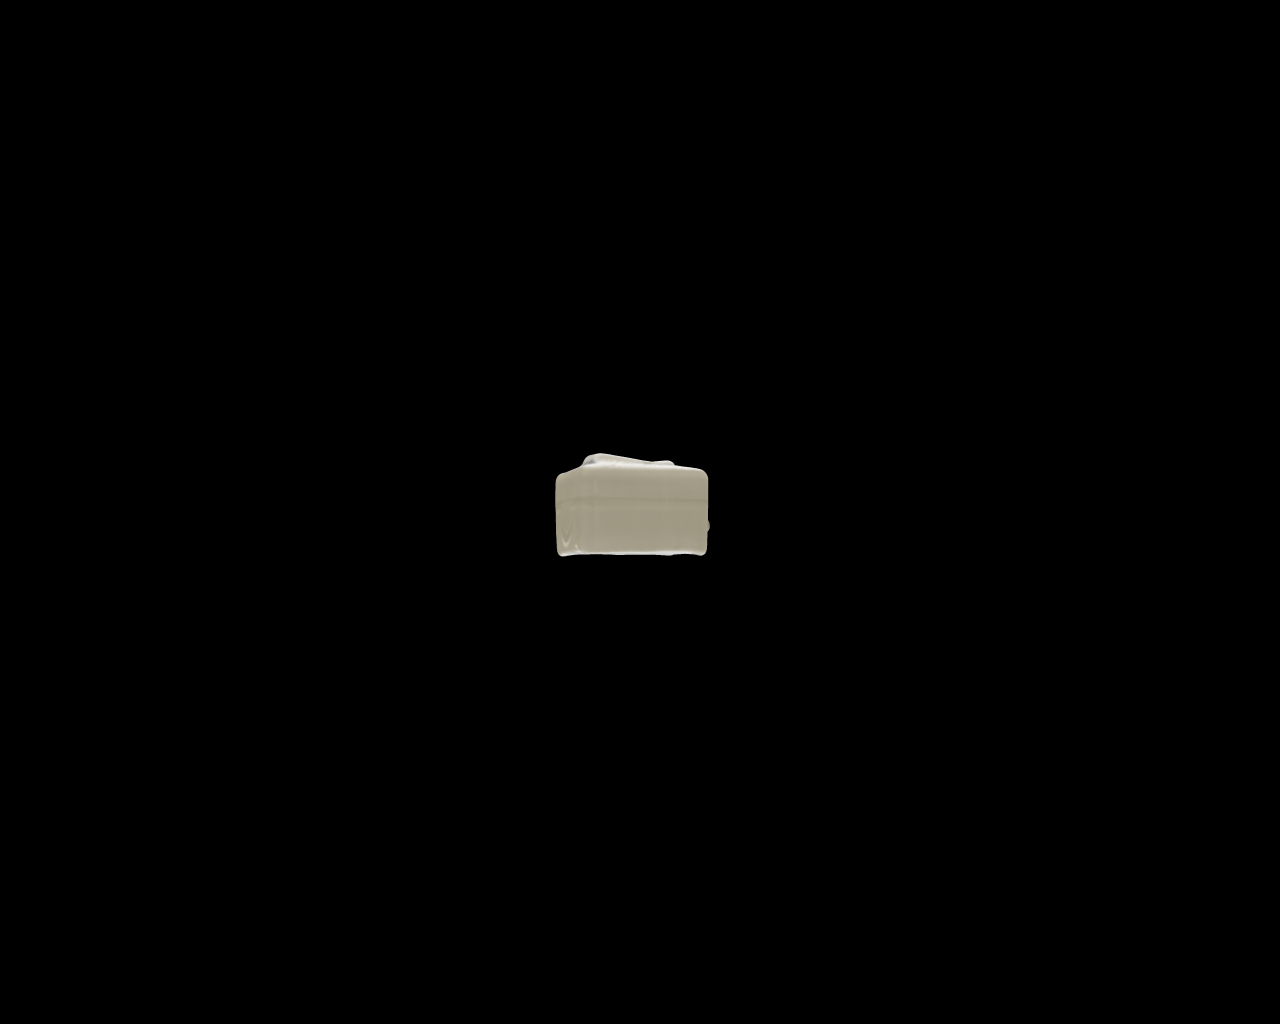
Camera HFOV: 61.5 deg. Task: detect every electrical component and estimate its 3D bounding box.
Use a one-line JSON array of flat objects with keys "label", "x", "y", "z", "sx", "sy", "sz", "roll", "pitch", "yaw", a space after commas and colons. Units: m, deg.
[{"label": "electrical component", "x": 0.001, "y": -0.003, "z": 0.650, "sx": 0.096, "sy": 0.061, "sz": 0.061, "roll": 1, "pitch": -4, "yaw": -20}]
